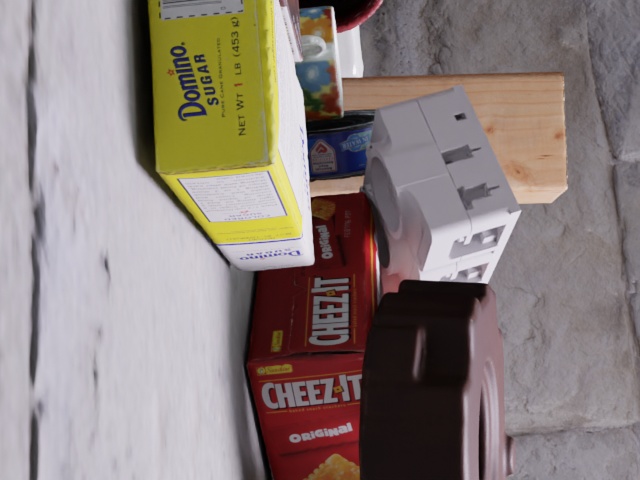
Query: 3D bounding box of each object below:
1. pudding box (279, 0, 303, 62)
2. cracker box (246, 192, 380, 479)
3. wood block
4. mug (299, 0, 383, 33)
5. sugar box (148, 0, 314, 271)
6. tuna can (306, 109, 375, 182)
[{"bbox_3d":[-0.036,-0.156,0.534,0.113,0.039,0.090,77,9,-62],"label":"pudding box"},{"bbox_3d":[0.012,0.103,0.641,0.164,0.072,0.214,-89,171,-58],"label":"cracker box"},{"bbox_3d":[0.080,-0.075,0.829,0.091,0.206,0.090,51,38,-83],"label":"wood block"},{"bbox_3d":[-0.002,-0.197,0.799,0.081,0.093,0.117,-97,-149,-69],"label":"mug"},{"bbox_3d":[-0.032,-0.048,0.435,0.176,0.048,0.093,83,3,-77],"label":"sugar box"},{"bbox_3d":[0.010,-0.065,0.724,0.086,0.086,0.034,-78,161,-75],"label":"tuna can"}]
